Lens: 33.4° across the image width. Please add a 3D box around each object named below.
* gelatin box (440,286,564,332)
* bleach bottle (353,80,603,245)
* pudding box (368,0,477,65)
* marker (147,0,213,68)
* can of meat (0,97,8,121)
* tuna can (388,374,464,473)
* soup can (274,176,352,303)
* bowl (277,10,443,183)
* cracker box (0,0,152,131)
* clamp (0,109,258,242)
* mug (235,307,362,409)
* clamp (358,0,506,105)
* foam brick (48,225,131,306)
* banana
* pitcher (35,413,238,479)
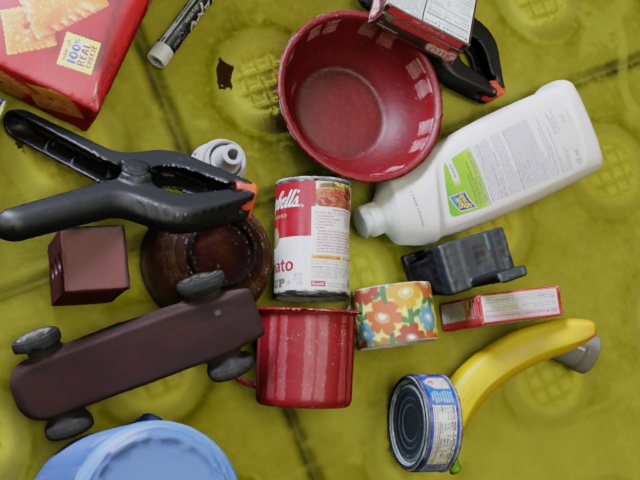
[{"bbox_3d":[0.167,0.063,0.983,0.089,0.073,0.030,-6,83,-22],"label":"gelatin box"},{"bbox_3d":[0.141,-0.065,1.003,0.250,0.068,0.102,-22,88,-21],"label":"bleach bottle"},{"bbox_3d":[0.099,-0.228,0.980,0.090,0.039,0.113,24,60,-18],"label":"pudding box"},{"bbox_3d":[-0.113,-0.203,0.948,0.020,0.020,0.121,37,70,-12],"label":"marker"},{"bbox_3d":[-0.298,-0.090,0.819,0.084,0.058,0.102,31,40,-17],"label":"can of meat"},{"bbox_3d":[0.090,0.159,0.930,0.033,0.086,0.086,3,80,-20],"label":"tuna can"},{"bbox_3d":[-0.006,0.001,0.929,0.068,0.069,0.102,5,80,-21],"label":"soup can"},{"bbox_3d":[0.029,-0.123,0.969,0.161,0.055,0.162,5,77,-21],"label":"bowl"},{"bbox_3d":[-0.250,-0.211,0.866,0.213,0.072,0.164,26,72,-15],"label":"cracker box"},{"bbox_3d":[-0.153,-0.038,0.834,0.209,0.036,0.164,11,34,-12],"label":"clamp"},{"bbox_3d":[-0.024,0.099,0.901,0.117,0.093,0.081,1,85,9],"label":"mug"},{"bbox_3d":[0.112,-0.201,1.026,0.120,0.039,0.171,-30,89,-23],"label":"clamp"},{"bbox_3d":[-0.185,0.021,0.849,0.051,0.078,0.053,-3,80,-22],"label":"foam brick"},{"bbox_3d":[0.165,0.128,0.977,0.197,0.037,0.070,-42,66,-15],"label":"banana"},{"bbox_3d":[-0.136,0.201,0.746,0.144,0.243,0.149,-18,82,-21],"label":"pitcher"}]
